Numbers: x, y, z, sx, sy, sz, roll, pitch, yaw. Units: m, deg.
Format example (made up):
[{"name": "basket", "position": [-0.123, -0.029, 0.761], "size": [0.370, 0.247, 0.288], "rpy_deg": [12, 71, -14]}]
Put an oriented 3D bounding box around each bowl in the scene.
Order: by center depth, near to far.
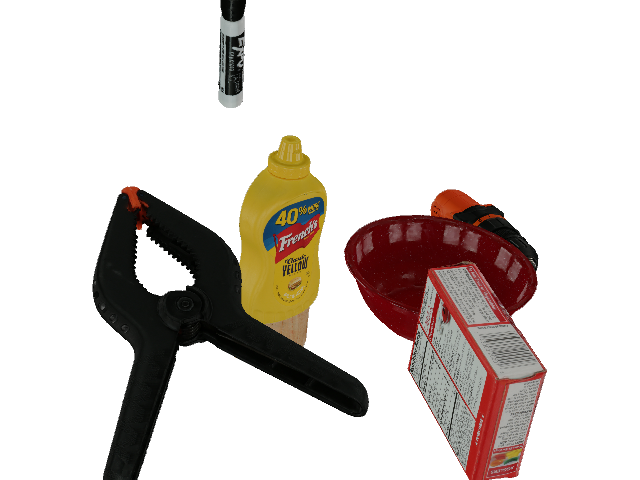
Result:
[{"name": "bowl", "position": [0.097, 0.041, 0.899], "size": [0.162, 0.055, 0.162], "rpy_deg": [5, 30, -3]}]

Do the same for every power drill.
[{"name": "power drill", "position": [0.173, 0.055, 1.119], "size": [0.057, 0.188, 0.184], "rpy_deg": [-10, 25, -14]}]

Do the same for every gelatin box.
[{"name": "gelatin box", "position": [0.078, 0.066, 0.545], "size": [0.030, 0.073, 0.089], "rpy_deg": [-6, 37, -17]}]

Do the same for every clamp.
[{"name": "clamp", "position": [-0.073, 0.051, 0.665], "size": [0.164, 0.210, 0.036], "rpy_deg": [-11, -33, -18]}]

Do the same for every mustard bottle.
[{"name": "mustard bottle", "position": [-0.037, -0.014, 1.059], "size": [0.096, 0.192, 0.058], "rpy_deg": [-18, 38, -37]}]

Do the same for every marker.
[{"name": "marker", "position": [-0.064, -0.141, 0.771], "size": [0.020, 0.020, 0.121], "rpy_deg": [0, -32, -6]}]

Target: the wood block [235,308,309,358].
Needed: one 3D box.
[{"name": "wood block", "position": [-0.060, 0.057, 1.464], "size": [0.090, 0.206, 0.090], "rpy_deg": [9, 22, 6]}]
